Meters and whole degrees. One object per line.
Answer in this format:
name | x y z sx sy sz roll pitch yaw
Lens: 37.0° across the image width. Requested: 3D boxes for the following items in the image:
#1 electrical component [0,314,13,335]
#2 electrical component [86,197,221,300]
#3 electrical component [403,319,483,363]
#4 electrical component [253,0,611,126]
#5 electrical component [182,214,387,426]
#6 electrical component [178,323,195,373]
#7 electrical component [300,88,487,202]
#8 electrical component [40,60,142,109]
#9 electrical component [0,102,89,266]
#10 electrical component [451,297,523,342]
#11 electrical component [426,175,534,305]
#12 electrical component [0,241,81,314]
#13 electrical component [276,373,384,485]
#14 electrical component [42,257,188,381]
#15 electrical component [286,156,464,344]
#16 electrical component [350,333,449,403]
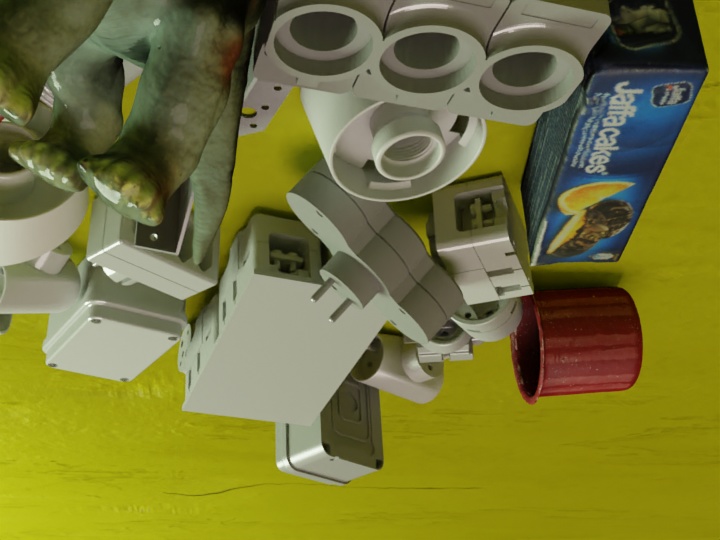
electrical component | -0.306 0.036 0.826 0.077 0.043 0.079 -2 152 2
electrical component | -0.151 -0.013 0.734 0.076 0.047 0.083 -23 145 35
electrical component | 0.067 0.048 0.861 0.066 0.048 0.055 -4 160 5
electrical component | 0.031 -0.123 0.513 0.150 0.061 0.089 7 151 -15
electrical component | -0.057 0.040 0.798 0.105 0.060 0.186 10 141 -20
electrical component | -0.119 0.069 0.894 0.055 0.045 0.045 11 150 -21
electrical component | 0.020 -0.086 0.607 0.099 0.064 0.099 -10 146 -7
electrical component | -0.141 -0.108 0.556 0.081 0.043 0.043 -25 144 38
electrical component | -0.204 -0.050 0.611 0.099 0.099 0.064 7 145 -15
electrical component | 0.093 0.023 0.804 0.055 0.055 0.047 -11 154 18
electrical component | 0.080 -0.018 0.728 0.056 0.050 0.089 -10 151 16
electrical component | -0.223 -0.006 0.736 0.079 0.043 0.077 -53 161 13
electrical component | -0.028 0.121 0.923 0.057 0.113 0.078 -27 143 36
electrical component | -0.186 0.036 0.816 0.078 0.057 0.113 16 148 -29
electrical component | 0.000 0.000 0.681 0.138 0.073 0.052 50 165 -25
electrical component | 0.044 0.079 0.918 0.079 0.044 0.077 -25 144 38
